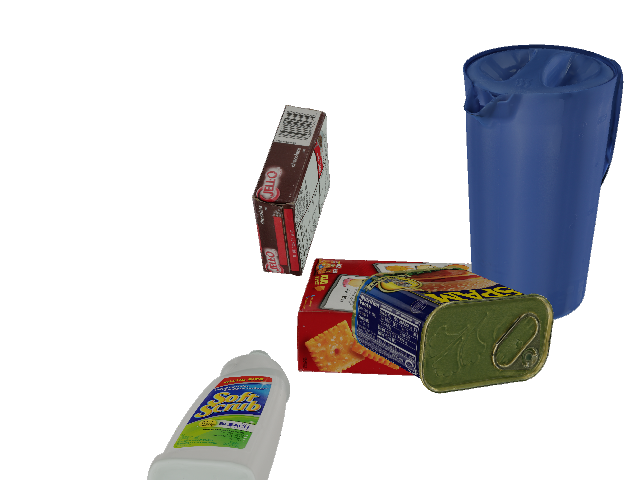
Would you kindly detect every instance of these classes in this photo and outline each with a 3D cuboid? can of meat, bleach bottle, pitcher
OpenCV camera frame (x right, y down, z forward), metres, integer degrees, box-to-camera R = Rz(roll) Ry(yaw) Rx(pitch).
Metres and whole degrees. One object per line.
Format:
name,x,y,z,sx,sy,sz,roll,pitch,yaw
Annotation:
can of meat,0.082,0.053,0.684,0.101,0.057,0.084,-3,15,-31
bleach bottle,-0.088,0.175,1.037,0.102,0.068,0.250,1,21,6
pitcher,0.206,-0.054,0.992,0.149,0.243,0.145,1,29,7

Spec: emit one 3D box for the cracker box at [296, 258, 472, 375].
cracker box,0.091,0.077,1.063,0.214,0.072,0.164,2,17,5

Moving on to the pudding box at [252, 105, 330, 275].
pudding box,-0.022,-0.041,0.884,0.039,0.113,0.090,10,-40,11
